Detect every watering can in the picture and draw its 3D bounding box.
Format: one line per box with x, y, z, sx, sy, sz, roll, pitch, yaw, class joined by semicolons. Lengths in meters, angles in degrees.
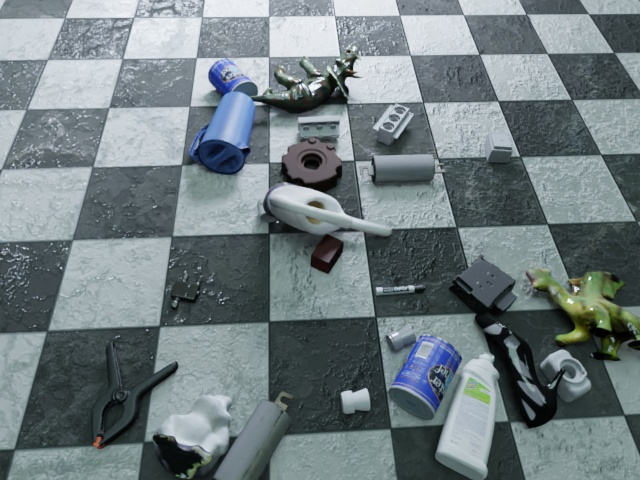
0.004;-0.065;1.297;0.346;0.104;0.226;14;6;-41;watering can

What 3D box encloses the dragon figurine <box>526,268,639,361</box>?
0.678;0.159;1.192;0.411;0.248;0.119;16;-43;8;dragon figurine

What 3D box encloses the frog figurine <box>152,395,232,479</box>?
-0.242;0.377;1.013;0.137;0.121;0.162;3;18;11;frog figurine
